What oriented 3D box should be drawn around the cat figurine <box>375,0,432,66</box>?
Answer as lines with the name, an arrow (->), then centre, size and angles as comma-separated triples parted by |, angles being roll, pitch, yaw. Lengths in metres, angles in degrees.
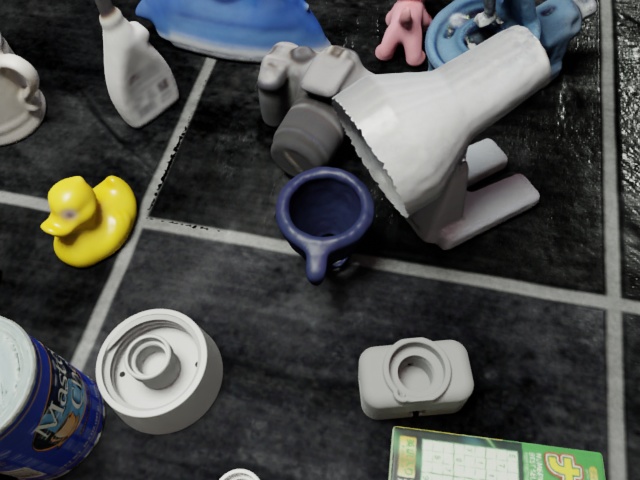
cat figurine -> 0.110, -0.303, 0.710 | 0.067, 0.118, 0.128 | 9, 61, 8

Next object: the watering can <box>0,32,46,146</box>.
watering can -> -0.403, -0.202, 0.633 | 0.173, 0.194, 0.101 | -9, 60, -2

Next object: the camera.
camera -> -0.014, -0.146, 0.637 | 0.143, 0.101, 0.137 | 21, 64, 14

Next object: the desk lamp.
desk lamp -> 0.118, -0.086, 0.532 | 0.203, 0.214, 0.117 | -26, 62, -11

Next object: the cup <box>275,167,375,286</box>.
cup -> 0.005, 0.002, 0.555 | 0.091, 0.095, 0.118 | 4, 61, 5

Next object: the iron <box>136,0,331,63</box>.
iron -> -0.108, -0.314, 0.713 | 0.258, 0.141, 0.119 | 16, 63, 12

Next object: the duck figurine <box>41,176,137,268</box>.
duck figurine -> -0.243, -0.033, 0.592 | 0.077, 0.086, 0.105 | 26, 65, 16

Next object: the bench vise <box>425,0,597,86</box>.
bench vise -> 0.202, -0.251, 0.617 | 0.208, 0.220, 0.121 | -37, 65, -17

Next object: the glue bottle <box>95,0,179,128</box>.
glue bottle -> -0.213, -0.206, 0.638 | 0.037, 0.173, 0.078 | 39, 69, 22
